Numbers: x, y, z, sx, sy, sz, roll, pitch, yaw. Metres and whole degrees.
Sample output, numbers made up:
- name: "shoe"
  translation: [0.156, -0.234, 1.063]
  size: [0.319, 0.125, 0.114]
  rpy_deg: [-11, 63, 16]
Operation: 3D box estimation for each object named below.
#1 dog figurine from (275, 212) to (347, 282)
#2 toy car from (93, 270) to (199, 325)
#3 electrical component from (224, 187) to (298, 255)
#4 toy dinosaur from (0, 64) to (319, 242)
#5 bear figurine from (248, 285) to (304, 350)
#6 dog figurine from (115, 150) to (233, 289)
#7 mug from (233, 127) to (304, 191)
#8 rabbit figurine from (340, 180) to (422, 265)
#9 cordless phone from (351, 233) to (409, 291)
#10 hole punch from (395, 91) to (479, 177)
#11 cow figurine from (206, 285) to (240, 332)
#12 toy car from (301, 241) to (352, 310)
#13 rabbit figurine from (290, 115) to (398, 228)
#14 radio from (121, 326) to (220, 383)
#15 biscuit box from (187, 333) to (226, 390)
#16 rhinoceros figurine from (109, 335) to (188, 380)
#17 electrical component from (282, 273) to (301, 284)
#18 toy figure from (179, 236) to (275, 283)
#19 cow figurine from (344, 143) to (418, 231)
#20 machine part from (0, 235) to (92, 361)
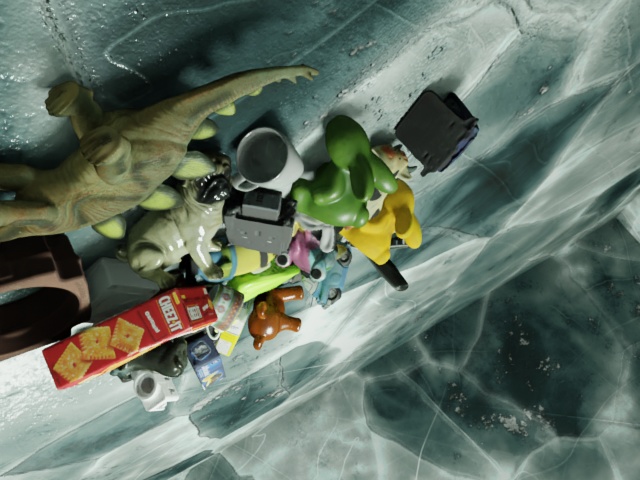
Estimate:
- name: "dog figurine"
  translation: [-0.002, -0.003, 1.060]
  size: [0.219, 0.109, 0.191]
  rpy_deg: [-23, 127, -75]
- name: "toy car"
  translation: [-0.309, 0.129, 0.966]
  size: [0.202, 0.089, 0.053]
  rpy_deg: [-28, 157, -14]
- name: "electrical component"
  translation: [-0.098, -0.032, 0.882]
  size: [0.115, 0.058, 0.134]
  rpy_deg: [8, 150, -2]
- name: "toy dinosaur"
  translation: [-0.222, -0.096, 0.615]
  size: [0.472, 0.105, 0.198]
  rpy_deg: [-27, 166, 11]
- name: "bear figurine"
  translation: [-0.096, 0.170, 1.207]
  size: [0.132, 0.120, 0.196]
  rpy_deg: [3, -175, -9]
- name: "dog figurine"
  translation: [-0.211, -0.042, 0.768]
  size: [0.172, 0.121, 0.190]
  rpy_deg: [-10, 127, -20]
- name: "mug"
  translation: [-0.074, -0.107, 0.801]
  size: [0.109, 0.081, 0.107]
  rpy_deg: [-42, 164, 13]
- name: "rabbit figurine"
  translation: [0.139, -0.045, 1.136]
  size: [0.173, 0.163, 0.121]
  rpy_deg: [-53, 142, 4]
- name: "cordless phone"
  translation: [0.167, 0.039, 1.262]
  size: [0.146, 0.184, 0.088]
  rpy_deg: [-2, 138, -50]
- name: "hole punch"
  translation: [0.216, -0.193, 0.956]
  size: [0.092, 0.116, 0.142]
  rpy_deg: [-16, 154, -51]
- name: "cow figurine"
  translation: [-0.249, 0.128, 1.058]
  size: [0.167, 0.098, 0.068]
  rpy_deg: [8, 145, -30]
- name: "toy car"
  translation: [0.008, 0.071, 1.221]
  size: [0.109, 0.103, 0.161]
  rpy_deg: [124, -16, -77]
- name: "rabbit figurine"
  translation: [0.036, -0.108, 0.860]
  size: [0.121, 0.159, 0.170]
  rpy_deg: [-25, 138, -37]
- name: "radio"
  translation: [-0.322, 0.208, 1.126]
  size: [0.229, 0.073, 0.131]
  rpy_deg: [-19, 154, -27]
- name: "biscuit box"
  translation: [-0.249, 0.266, 1.170]
  size: [0.059, 0.063, 0.202]
  rpy_deg: [-27, 160, -17]
- name: "rhinoceros figurine"
  translation: [-0.338, 0.207, 0.995]
  size: [0.190, 0.112, 0.073]
  rpy_deg: [10, 152, -2]
- name: "electrical component"
  translation: [-0.049, 0.077, 1.273]
  size: [0.094, 0.021, 0.063]
  rpy_deg: [-17, 153, -30]
- name: "toy figure"
  translation: [-0.158, 0.027, 0.963]
  size: [0.180, 0.082, 0.089]
  rpy_deg: [-9, 150, -39]
- name: "cow figurine"
  translation: [0.102, -0.106, 1.016]
  size: [0.127, 0.085, 0.194]
  rpy_deg: [-23, 157, -20]
- name: "machine part"
  translation: [-0.426, 0.080, 0.725]
  size: [0.201, 0.087, 0.201]
  rpy_deg: [-19, 152, -28]
